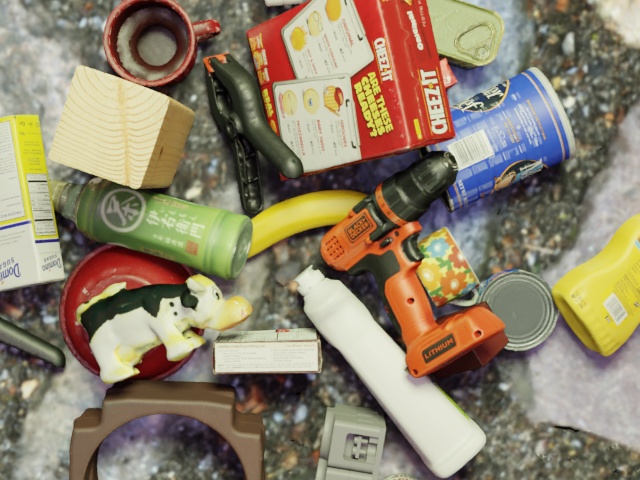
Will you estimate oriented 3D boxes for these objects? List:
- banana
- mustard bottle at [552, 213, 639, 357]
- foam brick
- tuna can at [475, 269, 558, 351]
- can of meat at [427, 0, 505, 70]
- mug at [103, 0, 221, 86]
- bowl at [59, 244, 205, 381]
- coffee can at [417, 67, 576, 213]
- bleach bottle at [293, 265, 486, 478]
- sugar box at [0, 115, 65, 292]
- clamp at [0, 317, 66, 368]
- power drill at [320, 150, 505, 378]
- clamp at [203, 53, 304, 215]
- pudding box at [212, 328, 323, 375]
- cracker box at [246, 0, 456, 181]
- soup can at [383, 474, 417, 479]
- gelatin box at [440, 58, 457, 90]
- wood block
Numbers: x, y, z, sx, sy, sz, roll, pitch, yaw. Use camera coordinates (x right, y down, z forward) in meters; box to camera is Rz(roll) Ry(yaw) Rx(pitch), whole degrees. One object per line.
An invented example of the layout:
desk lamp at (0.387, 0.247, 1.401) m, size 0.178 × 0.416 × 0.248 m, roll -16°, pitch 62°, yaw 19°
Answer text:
banana at (-0.005, -0.017, 1.141) m, size 0.198 × 0.037 × 0.069 m, roll -5°, pitch 93°, yaw 1°
mustard bottle at (0.338, 0.027, 1.122) m, size 0.191 × 0.058 × 0.096 m, roll -41°, pitch 111°, yaw -8°
foam brick at (0.148, 0.106, 1.121) m, size 0.051 × 0.078 × 0.053 m, roll -35°, pitch 94°, yaw -37°
tuna can at (0.210, 0.074, 1.147) m, size 0.086 × 0.034 × 0.086 m, roll 0°, pitch 94°, yaw 0°
can of meat at (0.132, -0.214, 1.105) m, size 0.102 × 0.084 × 0.057 m, roll 17°, pitch 93°, yaw -1°
mug at (-0.160, -0.206, 1.107) m, size 0.117 × 0.081 × 0.093 m, roll -18°, pitch 93°, yaw 1°
bowl at (-0.204, 0.080, 1.139) m, size 0.162 × 0.055 × 0.162 m, roll 0°, pitch 93°, yaw 0°
coffee can at (0.177, -0.103, 1.102) m, size 0.140 × 0.103 × 0.103 m, roll -25°, pitch 93°, yaw 2°
bleach bottle at (0.064, 0.130, 1.116) m, size 0.068 × 0.102 × 0.251 m, roll -41°, pitch 93°, yaw -3°
sugar box at (-0.325, -0.036, 1.115) m, size 0.093 × 0.048 × 0.176 m, roll -10°, pitch 91°, yaw 29°
clamp at (-0.397, 0.095, 1.147) m, size 0.164 × 0.036 × 0.210 m, roll -35°, pitch 92°, yaw -4°
power drill at (0.102, 0.027, 1.055) m, size 0.185 × 0.057 × 0.188 m, roll -40°, pitch 72°, yaw 38°
clamp at (-0.072, -0.118, 1.103) m, size 0.039 × 0.120 × 0.171 m, roll -22°, pitch 92°, yaw -38°
pudding box at (-0.055, 0.118, 1.123) m, size 0.113 × 0.090 × 0.039 m, roll -3°, pitch 93°, yaw 0°
cracker box at (0.026, -0.156, 1.050) m, size 0.071 × 0.214 × 0.164 m, roll -15°, pitch 93°, yaw -36°
soup can at (0.088, 0.293, 1.126) m, size 0.068 × 0.102 × 0.068 m, roll 0°, pitch 93°, yaw 0°
gelatin box at (0.100, -0.154, 1.106) m, size 0.073 × 0.089 × 0.030 m, roll -28°, pitch 93°, yaw 1°
wood block at (-0.188, -0.106, 1.052) m, size 0.090 × 0.206 × 0.091 m, roll 19°, pitch 93°, yaw -2°
